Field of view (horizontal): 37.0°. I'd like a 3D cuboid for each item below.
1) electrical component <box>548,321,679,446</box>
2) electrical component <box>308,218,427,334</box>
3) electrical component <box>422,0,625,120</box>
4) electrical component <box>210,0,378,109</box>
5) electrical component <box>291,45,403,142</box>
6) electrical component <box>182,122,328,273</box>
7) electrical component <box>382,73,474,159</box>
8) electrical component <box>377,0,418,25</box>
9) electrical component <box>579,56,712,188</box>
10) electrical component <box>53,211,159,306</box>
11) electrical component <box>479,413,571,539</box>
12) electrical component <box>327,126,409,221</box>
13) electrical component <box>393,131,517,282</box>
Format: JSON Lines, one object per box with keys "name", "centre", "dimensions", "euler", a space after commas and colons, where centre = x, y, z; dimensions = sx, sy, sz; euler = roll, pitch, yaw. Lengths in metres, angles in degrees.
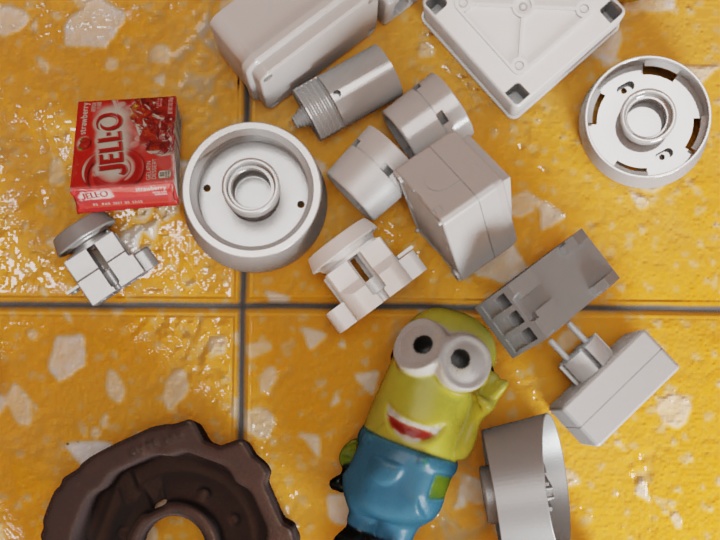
{"name": "electrical component", "centre": [0.170, 0.072, 0.778], "dimensions": [0.083, 0.047, 0.075], "euler": [-42, 86, -7]}
{"name": "electrical component", "centre": [0.000, 0.000, 0.776], "dimensions": [0.078, 0.058, 0.057], "euler": [-36, 88, -6]}
{"name": "electrical component", "centre": [0.119, -0.188, 0.796], "dimensions": [0.109, 0.056, 0.108], "euler": [-41, 86, 3]}
{"name": "electrical component", "centre": [-0.045, -0.179, 0.786], "dimensions": [0.113, 0.078, 0.057], "euler": [-38, 83, -6]}
{"name": "electrical component", "centre": [-0.014, -0.129, 0.798], "dimensions": [0.081, 0.043, 0.043], "euler": [-30, 85, -5]}
{"name": "electrical component", "centre": [-0.077, -0.055, 0.778], "dimensions": [0.108, 0.060, 0.108], "euler": [0, 83, -2]}
{"name": "electrical component", "centre": [0.049, -0.109, 0.793], "dimensions": [0.047, 0.055, 0.055], "euler": [-35, 85, -2]}
{"name": "electrical component", "centre": [0.028, -0.244, 0.811], "dimensions": [0.083, 0.047, 0.075], "euler": [-38, 87, -6]}
{"name": "electrical component", "centre": [0.215, -0.112, 0.806], "dimensions": [0.099, 0.064, 0.099], "euler": [0, 89, 10]}
{"name": "electrical component", "centre": [-0.188, -0.009, 0.776], "dimensions": [0.066, 0.048, 0.055], "euler": [-34, 93, -7]}
{"name": "electrical component", "centre": [0.117, 0.151, 0.744], "dimensions": [0.064, 0.099, 0.099], "euler": [-9, 83, 3]}
{"name": "electrical component", "centre": [0.009, -0.069, 0.787], "dimensions": [0.047, 0.055, 0.055], "euler": [-45, 86, -3]}
{"name": "electrical component", "centre": [0.073, -0.043, 0.769], "dimensions": [0.061, 0.096, 0.061], "euler": [-35, 56, -6]}
